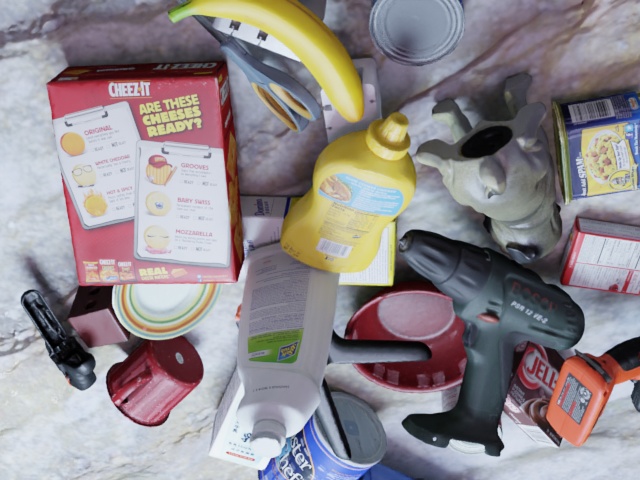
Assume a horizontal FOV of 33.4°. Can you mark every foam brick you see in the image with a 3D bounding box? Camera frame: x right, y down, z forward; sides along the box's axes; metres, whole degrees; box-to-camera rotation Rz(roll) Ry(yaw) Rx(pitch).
[{"bbox_3d":[-0.239,0.073,1.190,0.053,0.078,0.051,-13,129,16],"label":"foam brick"}]

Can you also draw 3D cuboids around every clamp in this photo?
[{"bbox_3d":[-0.006,0.140,1.161,0.210,0.036,0.165,27,106,-7],"label":"clamp"},{"bbox_3d":[-0.299,0.122,1.234,0.120,0.039,0.172,55,159,11],"label":"clamp"}]

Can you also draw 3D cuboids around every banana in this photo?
[{"bbox_3d":[-0.030,-0.174,0.925,0.197,0.037,0.070,28,126,-19],"label":"banana"}]

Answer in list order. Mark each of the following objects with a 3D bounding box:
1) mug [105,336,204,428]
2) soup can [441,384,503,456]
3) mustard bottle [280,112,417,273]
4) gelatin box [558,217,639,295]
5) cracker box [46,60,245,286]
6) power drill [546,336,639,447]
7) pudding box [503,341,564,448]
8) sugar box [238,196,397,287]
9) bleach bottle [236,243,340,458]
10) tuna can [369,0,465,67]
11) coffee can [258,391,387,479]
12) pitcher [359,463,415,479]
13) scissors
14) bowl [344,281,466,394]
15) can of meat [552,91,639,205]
[{"bbox_3d":[-0.196,0.161,1.240,0.082,0.117,0.093,-43,77,27],"label":"mug"},{"bbox_3d":[0.174,0.188,1.231,0.068,0.102,0.068,2,129,2],"label":"soup can"},{"bbox_3d":[0.036,-0.048,1.003,0.096,0.058,0.192,17,137,-13],"label":"mustard bottle"},{"bbox_3d":[0.304,0.018,1.125,0.089,0.030,0.073,8,128,-1],"label":"gelatin box"},{"bbox_3d":[-0.165,-0.063,1.047,0.164,0.072,0.214,-1,114,5],"label":"cracker box"},{"bbox_3d":[0.332,0.150,1.157,0.187,0.057,0.184,-23,137,-30],"label":"power drill"},{"bbox_3d":[0.246,0.168,1.215,0.039,0.090,0.113,-2,139,49],"label":"pudding box"},{"bbox_3d":[-0.007,0.001,1.131,0.176,0.048,0.093,4,129,7],"label":"sugar box"},{"bbox_3d":[-0.041,0.103,1.025,0.103,0.250,0.068,-14,126,19],"label":"bleach bottle"},{"bbox_3d":[0.087,-0.202,0.961,0.086,0.033,0.086,3,130,3],"label":"tuna can"},{"bbox_3d":[0.001,0.267,1.312,0.102,0.102,0.140,27,127,-17],"label":"coffee can"},{"bbox_3d":[0.129,0.377,1.370,0.242,0.149,0.145,25,122,-19],"label":"pitcher"},{"bbox_3d":[-0.067,-0.171,0.981,0.201,0.016,0.096,48,163,-30],"label":"scissors"},{"bbox_3d":[0.108,0.098,1.193,0.162,0.055,0.162,3,130,3],"label":"bowl"},{"bbox_3d":[0.270,-0.089,1.023,0.084,0.057,0.102,-9,129,9],"label":"can of meat"}]
